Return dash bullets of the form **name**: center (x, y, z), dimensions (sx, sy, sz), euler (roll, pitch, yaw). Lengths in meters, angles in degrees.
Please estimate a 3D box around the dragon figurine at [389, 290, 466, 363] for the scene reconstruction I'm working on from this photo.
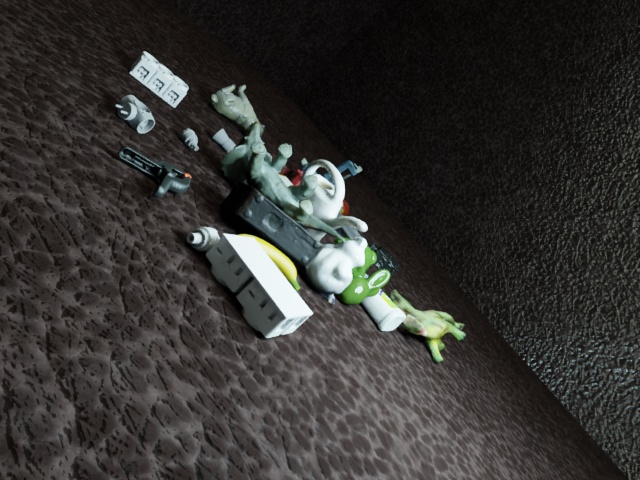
- **dragon figurine**: center (0.323, 0.234, 1.611), dimensions (0.243, 0.121, 0.413), euler (42, 13, 1)

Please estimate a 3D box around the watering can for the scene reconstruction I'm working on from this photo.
- **watering can**: center (0.004, -0.068, 1.355), dimensions (0.103, 0.220, 0.355), euler (14, 31, -31)

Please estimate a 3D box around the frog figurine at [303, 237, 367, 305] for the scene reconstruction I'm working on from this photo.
- **frog figurine**: center (0.042, 0.052, 1.225), dimensions (0.121, 0.158, 0.140), euler (37, 16, -28)
